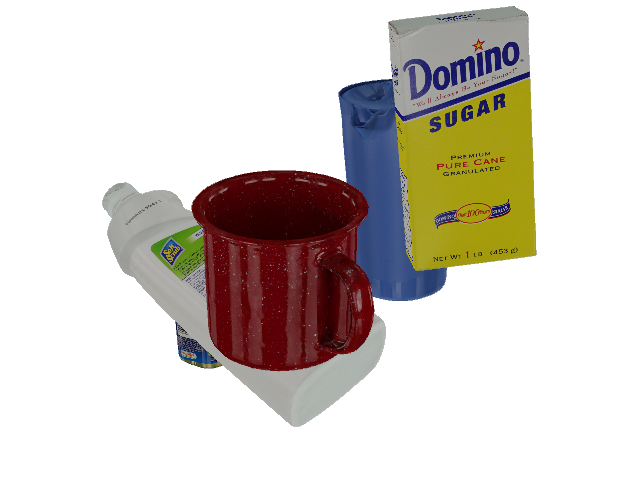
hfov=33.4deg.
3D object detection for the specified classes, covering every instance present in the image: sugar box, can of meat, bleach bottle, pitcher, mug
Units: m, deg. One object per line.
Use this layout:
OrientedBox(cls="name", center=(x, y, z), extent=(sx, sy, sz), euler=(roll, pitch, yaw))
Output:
OrientedBox(cls="sugar box", center=(0.102, -0.071, 0.758), extent=(0.093, 0.176, 0.048), euler=(-8, 22, -3))
OrientedBox(cls="can of meat", center=(-0.101, 0.066, 1.051), extent=(0.058, 0.084, 0.101), euler=(11, 27, 25))
OrientedBox(cls="bleach bottle", center=(-0.074, 0.029, 0.824), extent=(0.102, 0.068, 0.251), euler=(-34, 59, -31))
OrientedBox(cls="pitcher", center=(0.097, -0.062, 1.232), extent=(0.149, 0.243, 0.145), euler=(-6, 22, -9))
OrientedBox(cls="mug", center=(-0.013, 0.021, 0.571), extent=(0.093, 0.081, 0.117), euler=(-21, 34, -37))
